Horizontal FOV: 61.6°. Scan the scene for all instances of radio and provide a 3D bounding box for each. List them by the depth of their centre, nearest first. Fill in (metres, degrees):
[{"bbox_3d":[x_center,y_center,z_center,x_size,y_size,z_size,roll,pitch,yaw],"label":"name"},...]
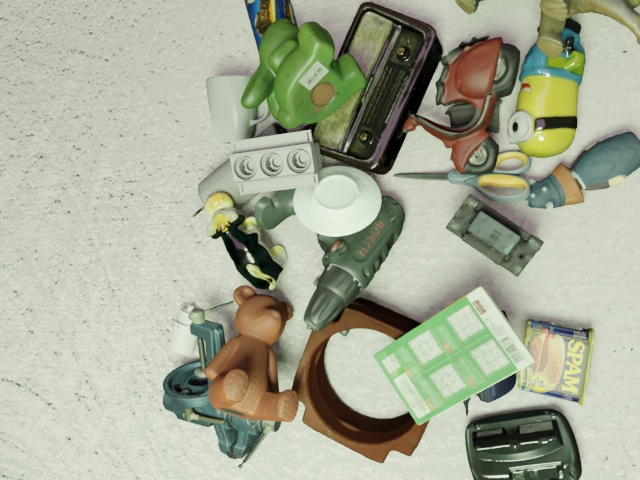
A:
[{"bbox_3d":[0.081,-0.218,0.804,0.131,0.073,0.229,27,101,20],"label":"radio"}]

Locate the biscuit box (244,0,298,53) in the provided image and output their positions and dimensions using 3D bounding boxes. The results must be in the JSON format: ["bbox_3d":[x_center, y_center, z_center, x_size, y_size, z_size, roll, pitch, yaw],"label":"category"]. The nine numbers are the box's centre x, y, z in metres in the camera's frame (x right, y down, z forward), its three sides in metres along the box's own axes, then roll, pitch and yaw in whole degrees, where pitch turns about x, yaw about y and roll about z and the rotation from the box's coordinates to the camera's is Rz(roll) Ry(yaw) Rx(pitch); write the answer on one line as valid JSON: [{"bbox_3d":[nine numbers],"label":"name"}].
[{"bbox_3d":[-0.061,-0.300,0.866,0.063,0.059,0.202,-18,84,19],"label":"biscuit box"}]

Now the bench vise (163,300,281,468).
[{"bbox_3d":[-0.167,0.227,0.865,0.224,0.129,0.240,10,111,36],"label":"bench vise"}]

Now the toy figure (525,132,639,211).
[{"bbox_3d":[0.350,-0.083,0.714,0.154,0.064,0.057,-32,117,23],"label":"toy figure"}]

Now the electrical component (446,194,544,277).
[{"bbox_3d":[0.233,-0.007,0.717,0.115,0.134,0.058,34,102,15],"label":"electrical component"}]

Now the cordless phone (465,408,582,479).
[{"bbox_3d":[0.288,0.333,0.737,0.147,0.089,0.184,-16,96,19],"label":"cordless phone"}]

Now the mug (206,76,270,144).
[{"bbox_3d":[-0.132,-0.213,0.888,0.110,0.081,0.107,2,102,13],"label":"mug"}]

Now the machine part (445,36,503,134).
[{"bbox_3d":[0.220,-0.220,0.774,0.084,0.039,0.138,0,92,26],"label":"machine part"}]

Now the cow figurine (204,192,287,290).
[{"bbox_3d":[-0.124,0.005,0.841,0.068,0.098,0.167,-36,108,14],"label":"cow figurine"}]

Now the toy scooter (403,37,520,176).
[{"bbox_3d":[0.187,-0.185,0.731,0.135,0.075,0.183,15,101,22],"label":"toy scooter"}]

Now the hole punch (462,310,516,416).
[{"bbox_3d":[0.223,0.157,0.736,0.092,0.115,0.142,-6,88,13],"label":"hole punch"}]

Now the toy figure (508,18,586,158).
[{"bbox_3d":[0.309,-0.200,0.718,0.089,0.082,0.180,16,93,22],"label":"toy figure"}]

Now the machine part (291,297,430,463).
[{"bbox_3d":[0.074,0.201,0.791,0.201,0.087,0.201,23,105,14],"label":"machine part"}]

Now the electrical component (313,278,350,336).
[{"bbox_3d":[0.019,0.105,0.856,0.094,0.021,0.063,39,103,16],"label":"electrical component"}]

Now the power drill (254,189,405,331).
[{"bbox_3d":[-0.002,-0.002,0.792,0.208,0.085,0.232,33,67,32],"label":"power drill"}]

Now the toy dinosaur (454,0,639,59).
[{"bbox_3d":[0.264,-0.383,0.698,0.198,0.105,0.472,-36,67,-10],"label":"toy dinosaur"}]

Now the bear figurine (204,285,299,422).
[{"bbox_3d":[-0.086,0.157,0.786,0.132,0.120,0.196,-27,37,52],"label":"bear figurine"}]

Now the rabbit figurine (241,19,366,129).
[{"bbox_3d":[-0.036,-0.242,0.777,0.159,0.121,0.170,-51,48,24],"label":"rabbit figurine"}]

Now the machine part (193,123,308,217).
[{"bbox_3d":[-0.115,-0.111,0.877,0.243,0.079,0.079,-36,78,18],"label":"machine part"}]
